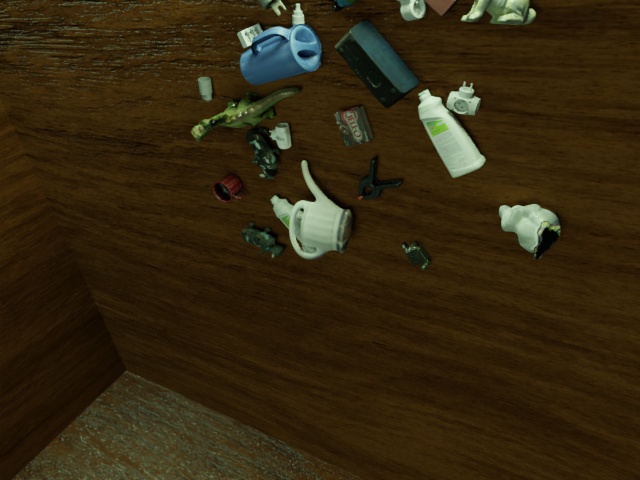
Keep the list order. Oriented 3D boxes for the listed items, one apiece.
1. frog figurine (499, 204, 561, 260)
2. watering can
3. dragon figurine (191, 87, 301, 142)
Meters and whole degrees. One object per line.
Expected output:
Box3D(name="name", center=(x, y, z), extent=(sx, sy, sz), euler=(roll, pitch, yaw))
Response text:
Box3D(name="frog figurine", center=(0.578, -0.040, 1.433), extent=(0.162, 0.123, 0.134), euler=(48, 162, 51))
Box3D(name="watering can", center=(0.005, -0.089, 1.773), extent=(0.225, 0.105, 0.343), euler=(11, 107, 13))
Box3D(name="dragon figurine", center=(-0.270, -0.399, 1.658), extent=(0.407, 0.247, 0.121), euler=(-13, 110, 43))
